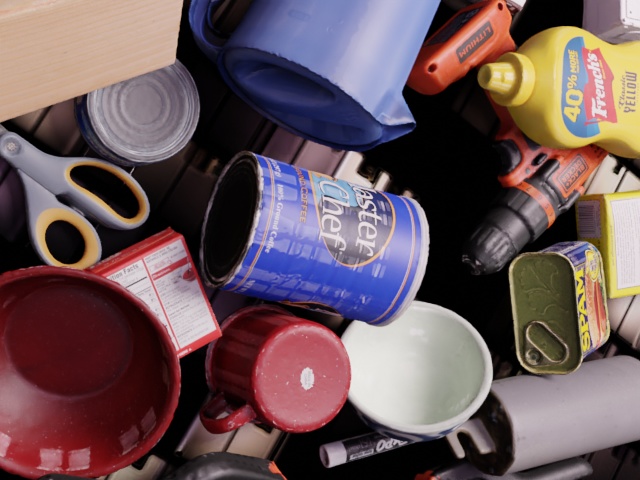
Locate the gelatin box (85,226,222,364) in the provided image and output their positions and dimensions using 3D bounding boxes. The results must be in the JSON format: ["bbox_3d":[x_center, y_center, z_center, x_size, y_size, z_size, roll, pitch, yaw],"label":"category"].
[{"bbox_3d":[-0.121,0.046,0.771,0.073,0.030,0.089,-28,113,-22],"label":"gelatin box"}]

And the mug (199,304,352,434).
[{"bbox_3d":[-0.038,0.103,0.789,0.117,0.082,0.093,-34,105,-21],"label":"mug"}]

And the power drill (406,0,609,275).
[{"bbox_3d":[0.144,-0.088,0.886,0.184,0.057,0.187,-46,112,-21],"label":"power drill"}]

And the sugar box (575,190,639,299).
[{"bbox_3d":[0.316,-0.003,0.976,0.175,0.048,0.093,-6,94,-29],"label":"sugar box"}]

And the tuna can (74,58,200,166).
[{"bbox_3d":[-0.130,-0.096,0.766,0.086,0.034,0.086,-1,92,-25],"label":"tuna can"}]

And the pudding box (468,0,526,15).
[{"bbox_3d":[0.144,-0.256,0.891,0.090,0.039,0.113,24,79,-23],"label":"pudding box"}]

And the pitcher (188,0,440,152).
[{"bbox_3d":[0.024,-0.202,0.795,0.149,0.145,0.242,36,72,-34],"label":"pitcher"}]

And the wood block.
[{"bbox_3d":[-0.197,-0.141,0.674,0.205,0.091,0.090,-25,63,-29],"label":"wood block"}]

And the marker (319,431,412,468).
[{"bbox_3d":[0.057,0.162,0.871,0.120,0.020,0.020,-10,96,-25],"label":"marker"}]

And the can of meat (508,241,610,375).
[{"bbox_3d":[0.204,0.054,0.901,0.083,0.058,0.102,-15,100,-57],"label":"can of meat"}]

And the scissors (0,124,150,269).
[{"bbox_3d":[-0.215,-0.044,0.738,0.201,0.016,0.096,25,81,-23],"label":"scissors"}]

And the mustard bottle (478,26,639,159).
[{"bbox_3d":[0.205,-0.120,0.852,0.191,0.058,0.096,3,91,-31],"label":"mustard bottle"}]

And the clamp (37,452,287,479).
[{"bbox_3d":[-0.114,0.193,0.749,0.209,0.036,0.165,-19,136,-29],"label":"clamp"}]

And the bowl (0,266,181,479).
[{"bbox_3d":[-0.173,0.081,0.719,0.162,0.055,0.162,-1,112,-3],"label":"bowl"}]

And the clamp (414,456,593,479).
[{"bbox_3d":[0.162,0.219,0.913,0.171,0.039,0.120,31,66,-21],"label":"clamp"}]

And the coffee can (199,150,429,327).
[{"bbox_3d":[-0.005,0.001,0.790,0.140,0.103,0.103,15,85,-25],"label":"coffee can"}]
